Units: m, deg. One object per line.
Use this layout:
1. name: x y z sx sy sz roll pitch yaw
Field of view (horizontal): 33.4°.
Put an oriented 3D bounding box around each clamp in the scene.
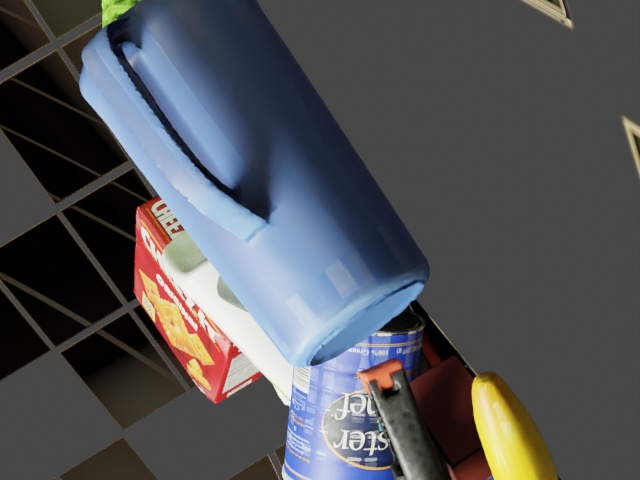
1. clamp: 0.074 0.172 0.734 0.165 0.036 0.210 -116 5 -53

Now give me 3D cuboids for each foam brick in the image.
1. foam brick: 0.103 0.136 0.791 0.078 0.051 0.053 56 176 39

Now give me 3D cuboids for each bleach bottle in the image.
1. bleach bottle: -0.035 0.095 0.937 0.250 0.068 0.103 54 175 -25

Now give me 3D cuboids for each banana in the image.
1. banana: 0.125 0.147 0.679 0.070 0.037 0.197 55 175 30

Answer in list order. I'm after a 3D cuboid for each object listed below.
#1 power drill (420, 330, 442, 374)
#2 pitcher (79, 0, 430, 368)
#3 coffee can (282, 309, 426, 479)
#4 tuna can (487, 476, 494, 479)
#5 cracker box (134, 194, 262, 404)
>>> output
1. power drill: 0.086 0.135 0.990 0.184 0.057 0.187 58 177 8
2. pitcher: -0.044 -0.042 0.679 0.243 0.149 0.145 54 154 14
3. coffee can: 0.027 0.127 0.856 0.103 0.102 0.140 -133 48 -75
4. tuna can: 0.156 0.211 0.835 0.086 0.033 0.086 59 177 5
5. cracker box: -0.120 0.060 1.084 0.164 0.072 0.214 53 158 14
